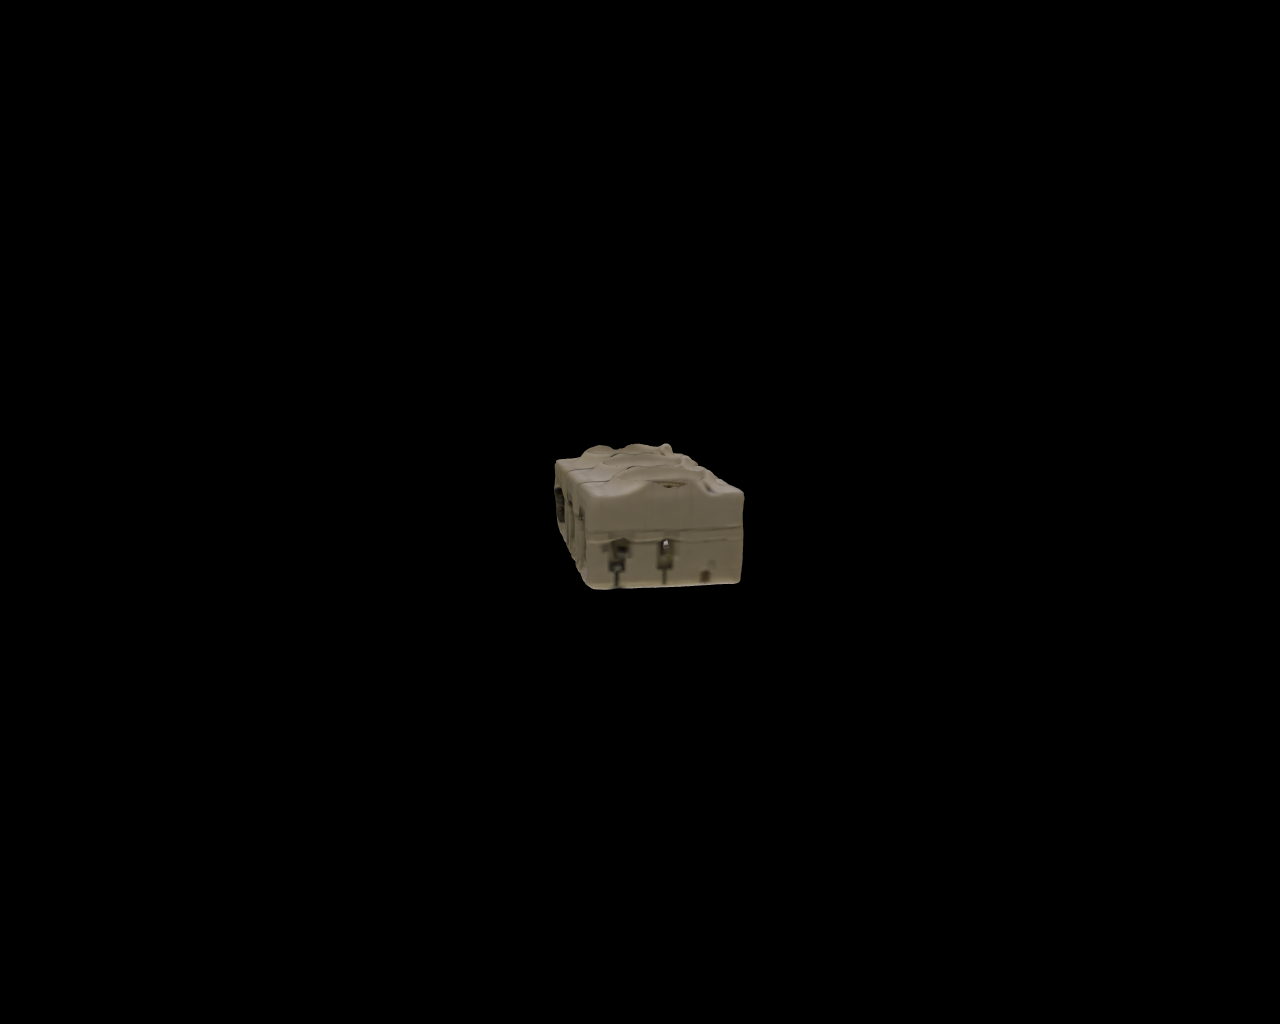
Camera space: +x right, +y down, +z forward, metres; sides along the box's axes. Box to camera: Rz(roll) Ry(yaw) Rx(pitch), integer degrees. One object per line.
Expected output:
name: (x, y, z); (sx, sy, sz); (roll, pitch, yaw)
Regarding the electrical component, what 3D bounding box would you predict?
electrical component: (0.001, -0.003, 0.650); (0.089, 0.061, 0.150); (-2, 12, -11)
